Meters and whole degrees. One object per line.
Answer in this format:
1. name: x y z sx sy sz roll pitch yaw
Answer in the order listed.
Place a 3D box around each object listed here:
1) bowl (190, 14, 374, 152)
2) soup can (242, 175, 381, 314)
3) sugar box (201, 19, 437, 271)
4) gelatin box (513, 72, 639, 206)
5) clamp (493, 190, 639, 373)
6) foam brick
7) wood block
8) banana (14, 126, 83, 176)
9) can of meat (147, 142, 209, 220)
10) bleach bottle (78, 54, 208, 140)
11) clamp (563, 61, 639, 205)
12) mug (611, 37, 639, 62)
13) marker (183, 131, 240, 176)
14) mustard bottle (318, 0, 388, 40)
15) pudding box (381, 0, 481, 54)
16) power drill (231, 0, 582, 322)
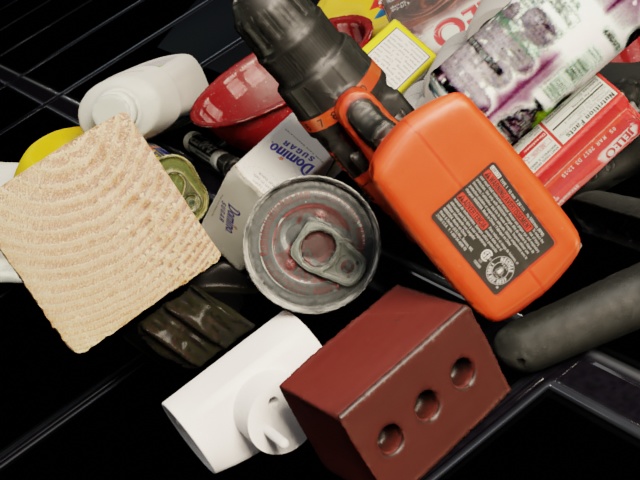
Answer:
1. bowl: -0.020 -0.114 0.845 0.162 0.055 0.162 -23 26 12
2. soup can: -0.004 0.001 0.568 0.068 0.068 0.102 -28 2 1
3. sugar box: -0.002 -0.064 0.705 0.176 0.048 0.093 -43 -6 -32
4. gelatin box: 0.119 -0.061 0.563 0.073 0.030 0.089 -44 35 12
5. clamp: 0.156 0.015 0.456 0.172 0.039 0.120 -6 40 51
6. foam brick: 0.032 0.065 0.468 0.078 0.053 0.051 -40 28 -20
7. wood block: -0.129 0.003 0.619 0.090 0.091 0.206 -35 4 -13
8. banana: -0.199 -0.052 0.815 0.069 0.037 0.198 -10 20 -14
9. can of meat: -0.145 -0.029 0.817 0.102 0.057 0.084 -33 23 -11
10. bleach bottle: -0.154 -0.112 0.886 0.102 0.068 0.251 -21 10 6
11. clamp: 0.174 -0.074 0.575 0.210 0.036 0.164 -7 47 46
12. mug: 0.175 -0.138 0.663 0.117 0.081 0.093 -2 36 43
13. marker: -0.087 -0.070 0.873 0.020 0.020 0.121 -34 26 -11
14. mustard bottle: 0.074 -0.191 0.888 0.096 0.058 0.192 -38 27 -17
15. pudding box: 0.112 -0.157 0.768 0.113 0.039 0.090 -26 57 10
16. power drill: 0.036 -0.049 0.516 0.057 0.184 0.188 -43 23 3
